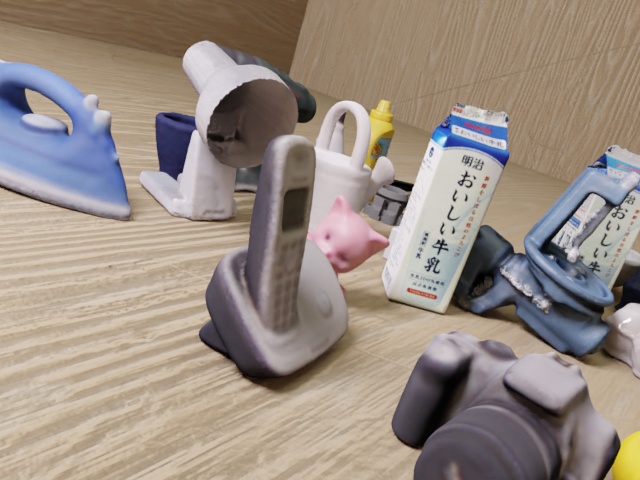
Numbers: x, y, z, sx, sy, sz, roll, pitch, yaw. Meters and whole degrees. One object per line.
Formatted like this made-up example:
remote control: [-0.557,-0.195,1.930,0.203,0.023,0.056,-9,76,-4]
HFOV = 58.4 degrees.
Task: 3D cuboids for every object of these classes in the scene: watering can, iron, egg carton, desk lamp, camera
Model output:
watering can: [0.024,-0.092,0.782,0.100,0.194,0.173,27,21,29]
iron: [-0.318,-0.132,0.676,0.257,0.141,0.119,21,19,13]
egg carton: [0.426,0.130,0.695,0.151,0.069,0.107,10,19,-21]
desk lamp: [-0.136,-0.134,0.729,0.118,0.213,0.202,0,25,-41]
camera: [0.111,0.123,0.381,0.142,0.101,0.137,30,22,34]

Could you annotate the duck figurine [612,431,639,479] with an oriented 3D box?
duck figurine: [0.274,0.169,0.417,0.078,0.086,0.104,7,20,-27]

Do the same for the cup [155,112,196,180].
cup: [-0.201,-0.138,0.872,0.091,0.095,0.118,26,20,24]

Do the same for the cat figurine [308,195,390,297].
cat figurine: [0.006,0.002,0.613,0.127,0.118,0.067,31,23,36]

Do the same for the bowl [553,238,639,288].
bowl: [0.471,0.038,0.997,0.167,0.075,0.167,15,18,-5]

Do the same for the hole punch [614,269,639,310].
hole punch: [0.526,0.088,0.874,0.101,0.091,0.108,-3,27,-46]

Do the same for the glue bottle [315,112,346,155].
glue bottle: [0.013,-0.136,0.936,0.037,0.173,0.077,1,24,-40]

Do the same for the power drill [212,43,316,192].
power drill: [-0.113,-0.185,0.908,0.230,0.208,0.075,-2,26,-44]

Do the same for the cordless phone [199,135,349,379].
cordless phone: [-0.017,0.007,0.469,0.094,0.185,0.148,24,19,20]

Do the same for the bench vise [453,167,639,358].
bench vise: [0.259,0.006,0.667,0.207,0.220,0.122,21,18,11]
